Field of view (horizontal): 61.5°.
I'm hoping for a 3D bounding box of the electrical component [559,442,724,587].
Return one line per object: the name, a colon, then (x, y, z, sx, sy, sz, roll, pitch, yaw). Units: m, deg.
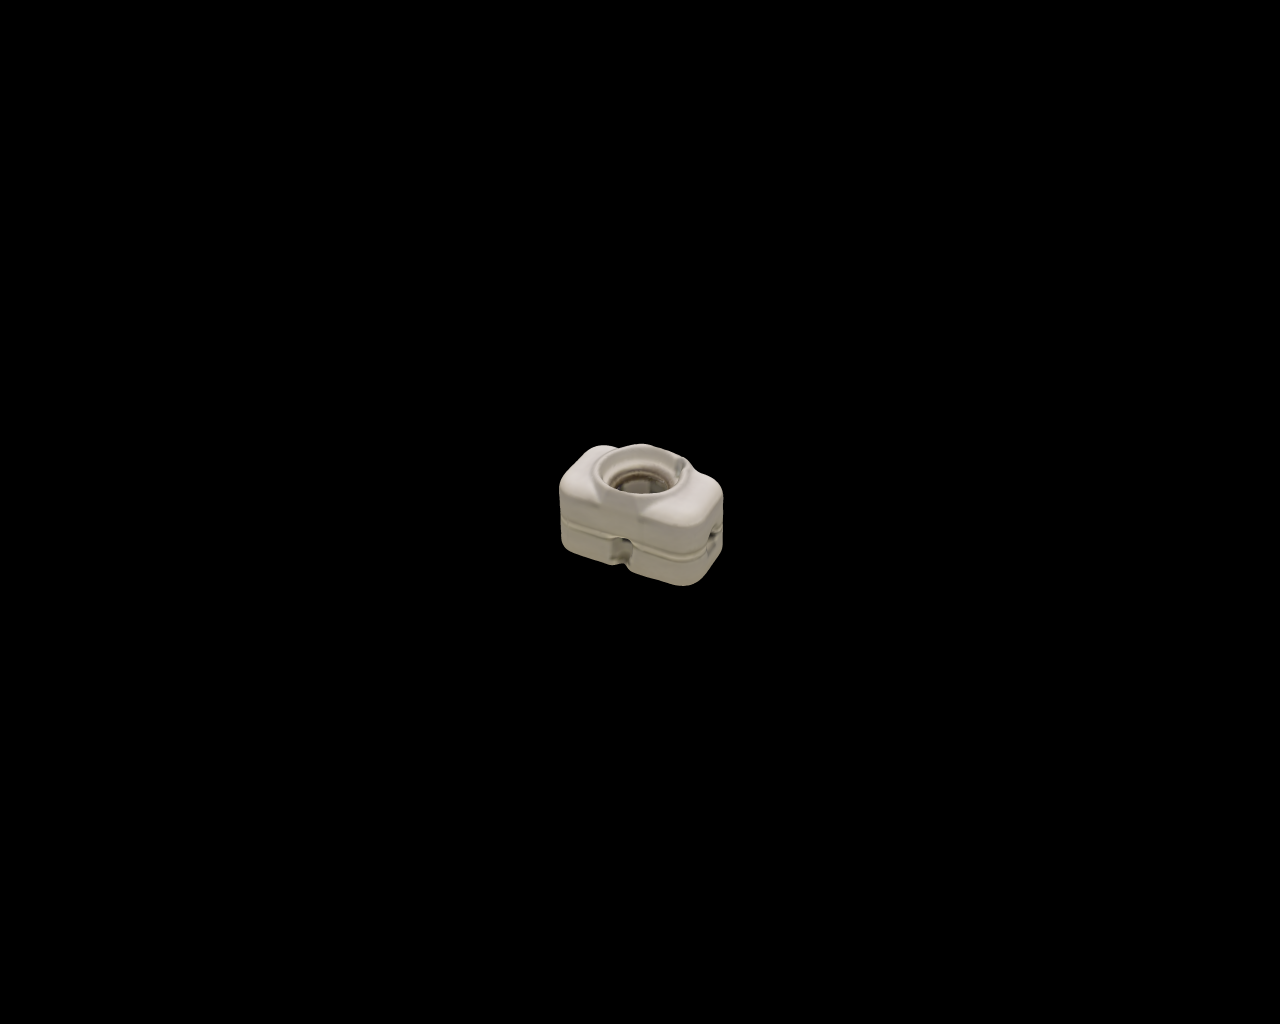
electrical component: (0.001, -0.003, 0.650, 0.095, 0.059, 0.054, 17, 40, 22)
